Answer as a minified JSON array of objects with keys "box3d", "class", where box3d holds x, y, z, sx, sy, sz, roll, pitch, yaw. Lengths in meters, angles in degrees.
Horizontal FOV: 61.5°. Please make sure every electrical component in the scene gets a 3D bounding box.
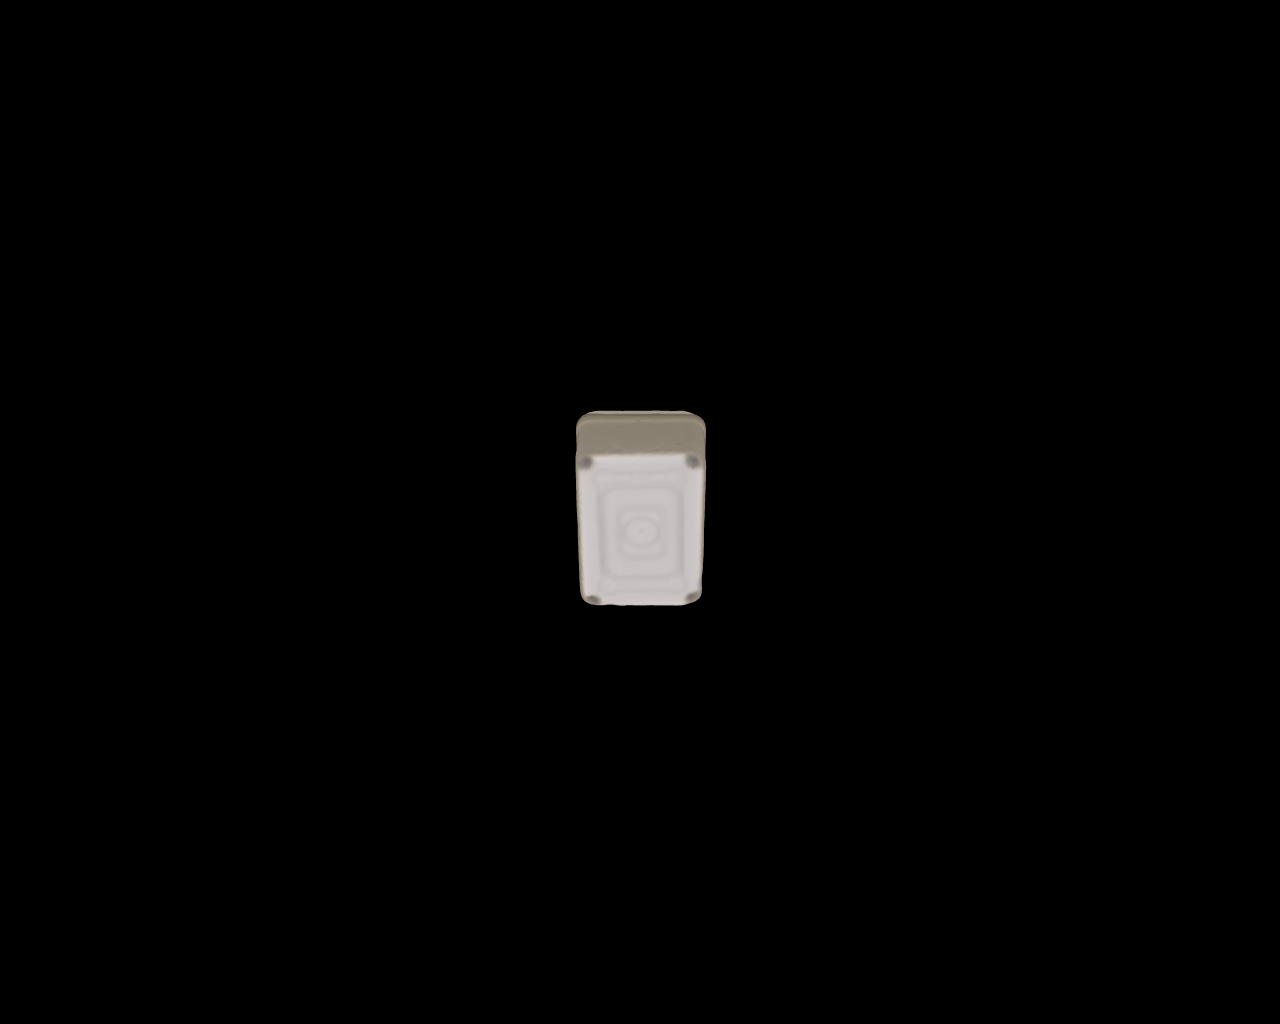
[{"box3d":[0.001,-0.003,0.650,0.078,0.113,0.057,0,32,0],"class":"electrical component"}]
